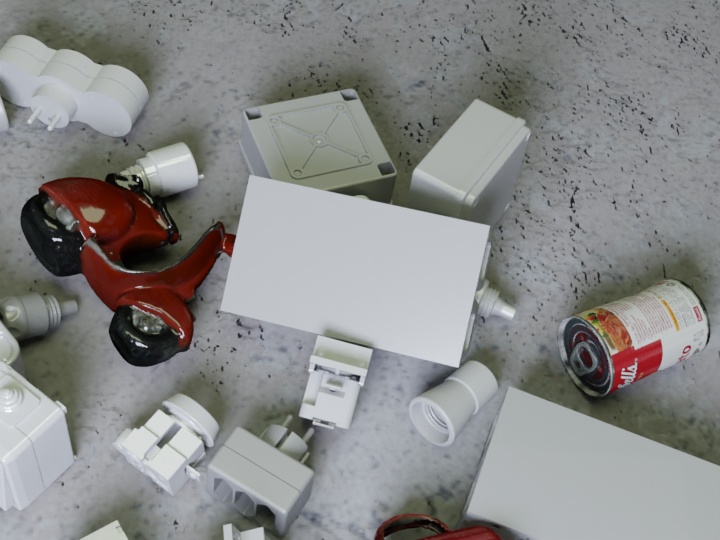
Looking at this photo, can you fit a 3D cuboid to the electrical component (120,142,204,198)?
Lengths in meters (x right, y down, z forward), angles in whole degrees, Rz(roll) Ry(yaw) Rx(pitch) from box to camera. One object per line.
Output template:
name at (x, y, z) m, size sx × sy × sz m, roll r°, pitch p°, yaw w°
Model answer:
electrical component at (-0.174, -0.081, 0.912) m, size 0.078 × 0.040 × 0.040 m, roll -21°, pitch 60°, yaw -22°

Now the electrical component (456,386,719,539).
electrical component at (0.174, 0.173, 0.770) m, size 0.186 × 0.060 × 0.105 m, roll 21°, pitch 54°, yaw 7°

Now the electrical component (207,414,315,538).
electrical component at (-0.062, 0.137, 0.769) m, size 0.066 × 0.047 × 0.076 m, roll 29°, pitch 55°, yaw 12°

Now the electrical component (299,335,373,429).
electrical component at (-0.019, 0.085, 0.797) m, size 0.042 × 0.081 × 0.063 m, roll 14°, pitch 82°, yaw 2°

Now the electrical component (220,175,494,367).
electrical component at (0.000, 0.000, 0.826) m, size 0.186 × 0.060 × 0.105 m, roll 13°, pitch 91°, yaw 12°

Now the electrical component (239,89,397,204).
electrical component at (-0.038, -0.094, 0.933) m, size 0.109 × 0.056 × 0.108 m, roll -14°, pitch 58°, yaw -18°

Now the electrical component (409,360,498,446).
electrical component at (0.074, 0.099, 0.822) m, size 0.044 × 0.044 × 0.065 m, roll 41°, pitch 54°, yaw 20°

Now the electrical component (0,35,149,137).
electrical component at (-0.264, -0.150, 0.941) m, size 0.138 × 0.052 × 0.073 m, roll 19°, pitch 54°, yaw 5°

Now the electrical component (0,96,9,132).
electrical component at (-0.336, -0.134, 0.924) m, size 0.055 × 0.045 × 0.045 m, roll -20°, pitch 60°, yaw -21°

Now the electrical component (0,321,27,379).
electrical component at (-0.289, 0.058, 0.784) m, size 0.054 × 0.059 × 0.095 m, roll -34°, pitch 65°, yaw -28°

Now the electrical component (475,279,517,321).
electrical component at (0.099, 0.024, 0.883) m, size 0.061 × 0.035 × 0.035 m, roll 25°, pitch 55°, yaw 6°

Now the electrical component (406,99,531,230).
electrical component at (0.086, -0.067, 0.901) m, size 0.056 × 0.108 × 0.108 m, roll 30°, pitch 56°, yaw 16°

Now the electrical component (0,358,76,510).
electrical component at (-0.240, 0.112, 0.729) m, size 0.062 × 0.096 × 0.061 m, roll 34°, pitch 57°, yaw 16°

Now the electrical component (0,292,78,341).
electrical component at (-0.247, 0.034, 0.825) m, size 0.061 × 0.035 × 0.035 m, roll -12°, pitch 55°, yaw -40°

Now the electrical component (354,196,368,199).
electrical component at (-0.009, -0.012, 0.886) m, size 0.079 × 0.043 × 0.077 m, roll -25°, pitch 65°, yaw -13°

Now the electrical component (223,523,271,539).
electrical component at (-0.079, 0.235, 0.684) m, size 0.063 × 0.078 × 0.121 m, roll -15°, pitch 55°, yaw 8°

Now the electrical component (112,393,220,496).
electrical component at (-0.134, 0.122, 0.771) m, size 0.066 × 0.048 × 0.055 m, roll 33°, pitch 64°, yaw 15°
